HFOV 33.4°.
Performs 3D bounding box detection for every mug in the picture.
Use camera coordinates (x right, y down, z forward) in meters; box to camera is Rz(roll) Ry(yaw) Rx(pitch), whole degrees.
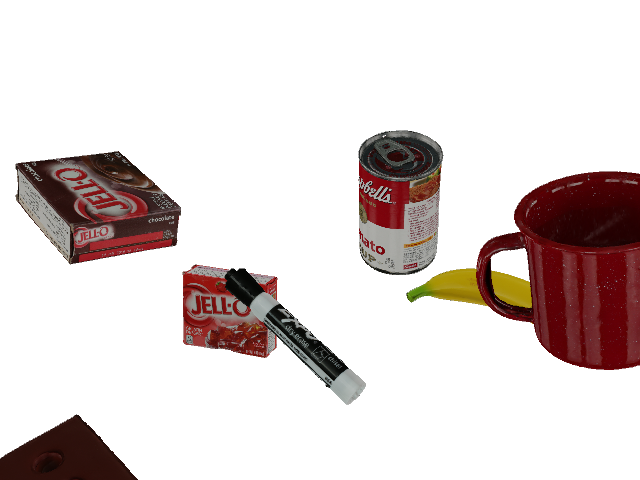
[{"bbox_3d":[0.146,0.019,0.596,0.117,0.081,0.093,-6,28,9],"label":"mug"}]

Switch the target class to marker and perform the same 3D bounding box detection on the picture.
[{"bbox_3d":[-0.019,0.061,0.706,0.121,0.020,0.020,42,15,18],"label":"marker"}]

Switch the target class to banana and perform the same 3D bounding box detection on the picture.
[{"bbox_3d":[0.189,0.065,1.071,0.198,0.069,0.037,14,-37,26],"label":"banana"}]

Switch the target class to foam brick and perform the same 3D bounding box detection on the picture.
[{"bbox_3d":[-0.111,0.131,0.494,0.052,0.051,0.078,-29,42,-29],"label":"foam brick"}]

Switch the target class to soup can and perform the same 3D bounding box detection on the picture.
[{"bbox_3d":[0.065,-0.031,0.883,0.068,0.102,0.068,-1,39,1],"label":"soup can"}]

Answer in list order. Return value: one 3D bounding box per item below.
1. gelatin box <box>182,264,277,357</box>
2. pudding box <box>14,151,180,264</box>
[{"bbox_3d":[-0.086,0.066,1.004,0.089,0.073,0.030,8,18,18],"label":"gelatin box"},{"bbox_3d":[-0.174,-0.028,0.826,0.089,0.039,0.114,-10,31,-35],"label":"pudding box"}]
